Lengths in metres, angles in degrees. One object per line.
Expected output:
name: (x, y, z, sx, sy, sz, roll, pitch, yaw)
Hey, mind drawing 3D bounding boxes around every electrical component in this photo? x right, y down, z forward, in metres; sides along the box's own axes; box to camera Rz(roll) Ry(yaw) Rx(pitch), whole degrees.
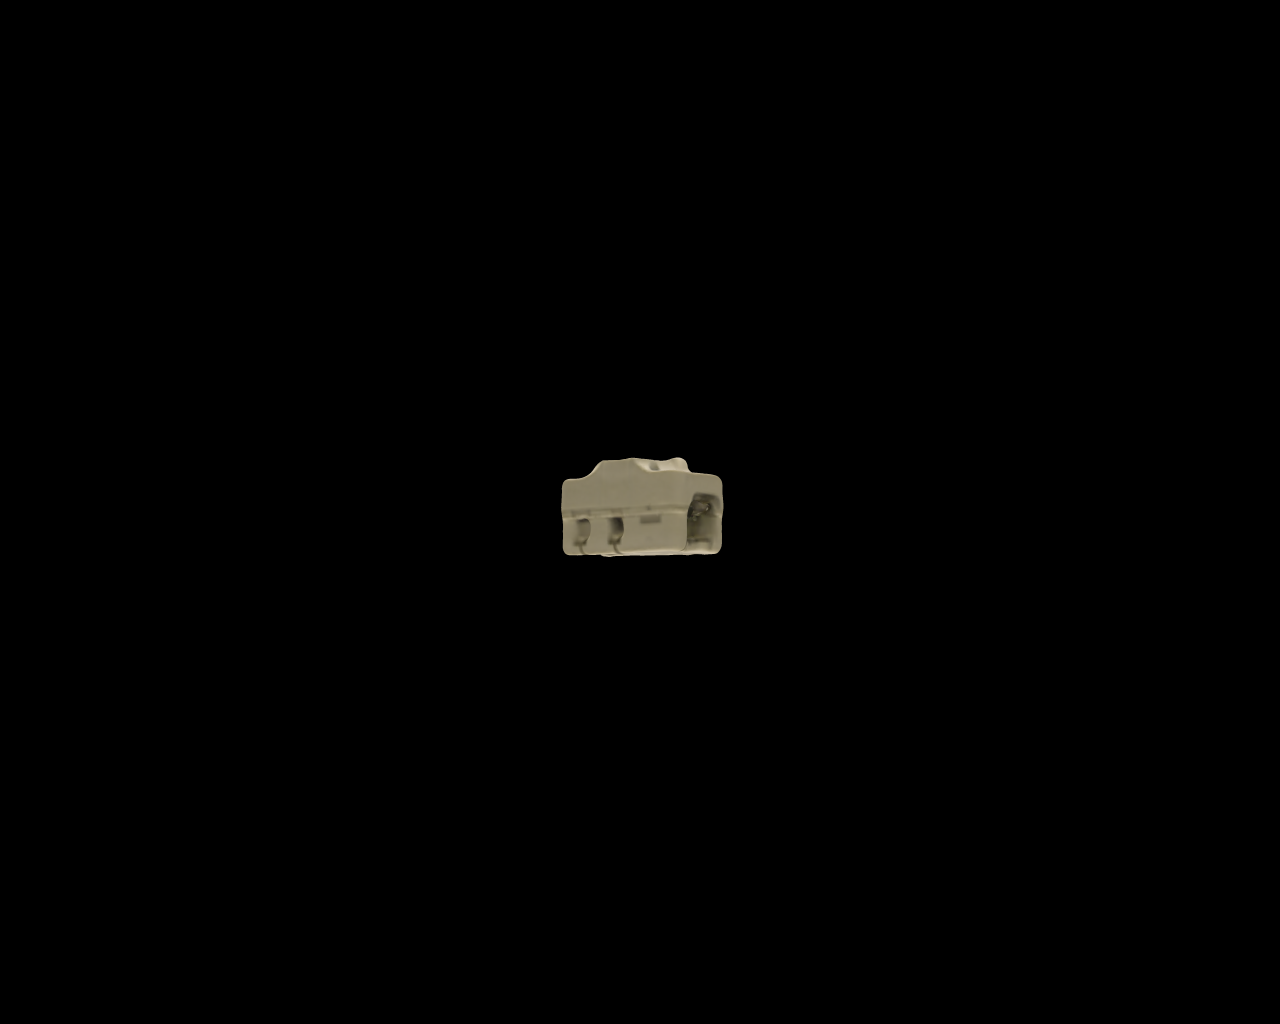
electrical component: (0.001, -0.003, 0.650, 0.089, 0.055, 0.050, -3, -5, 37)
